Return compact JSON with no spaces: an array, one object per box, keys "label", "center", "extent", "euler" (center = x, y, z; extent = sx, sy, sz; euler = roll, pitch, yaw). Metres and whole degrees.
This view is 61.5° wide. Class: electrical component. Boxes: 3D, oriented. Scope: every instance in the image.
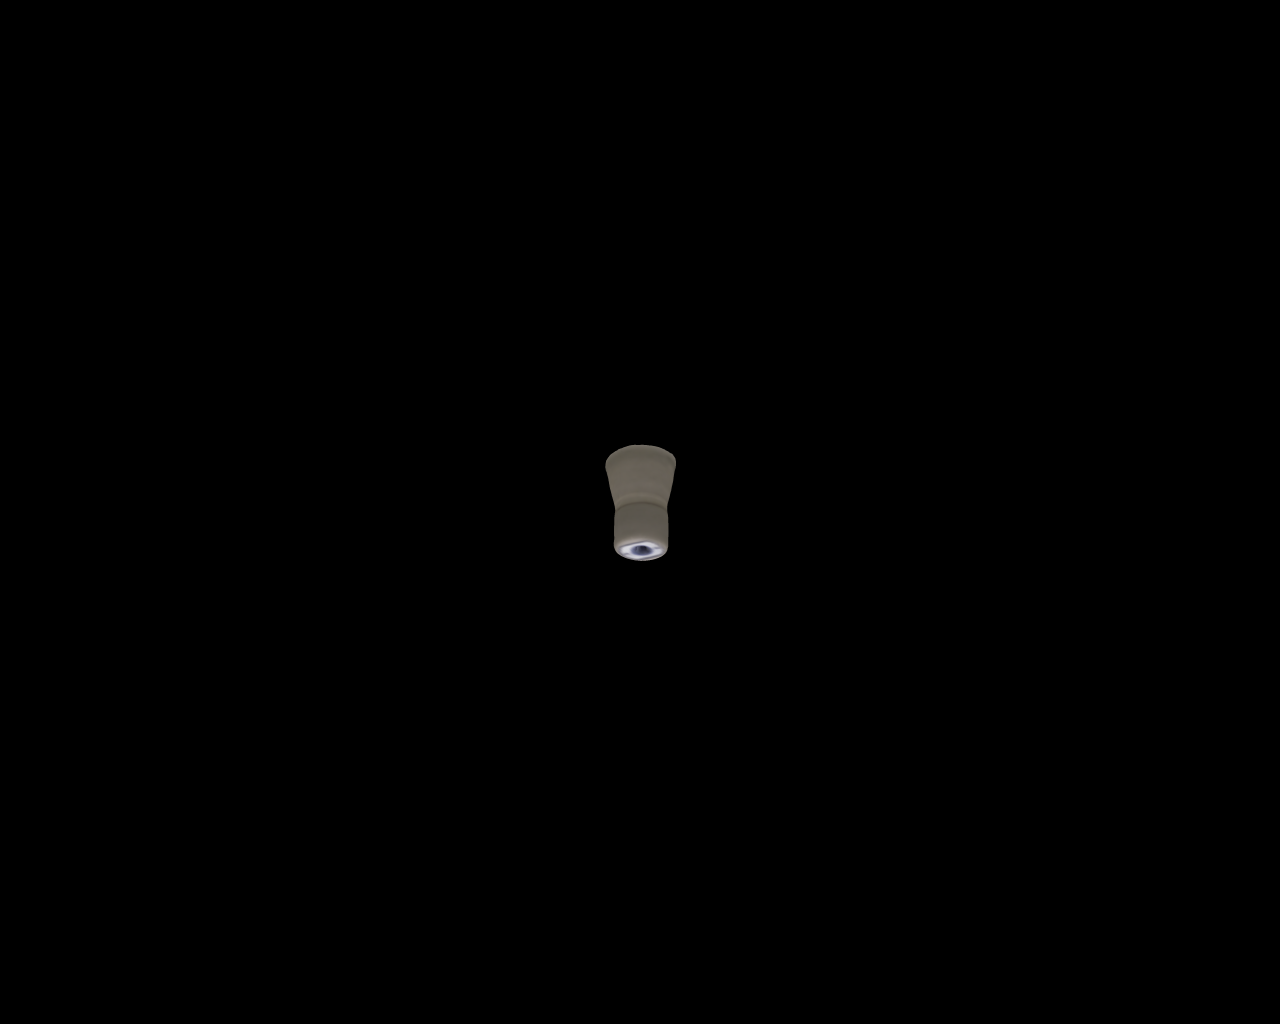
[{"label":"electrical component","center":[0.001,-0.003,0.650],"extent":[0.044,0.065,0.044],"euler":[0,-28,0]}]
